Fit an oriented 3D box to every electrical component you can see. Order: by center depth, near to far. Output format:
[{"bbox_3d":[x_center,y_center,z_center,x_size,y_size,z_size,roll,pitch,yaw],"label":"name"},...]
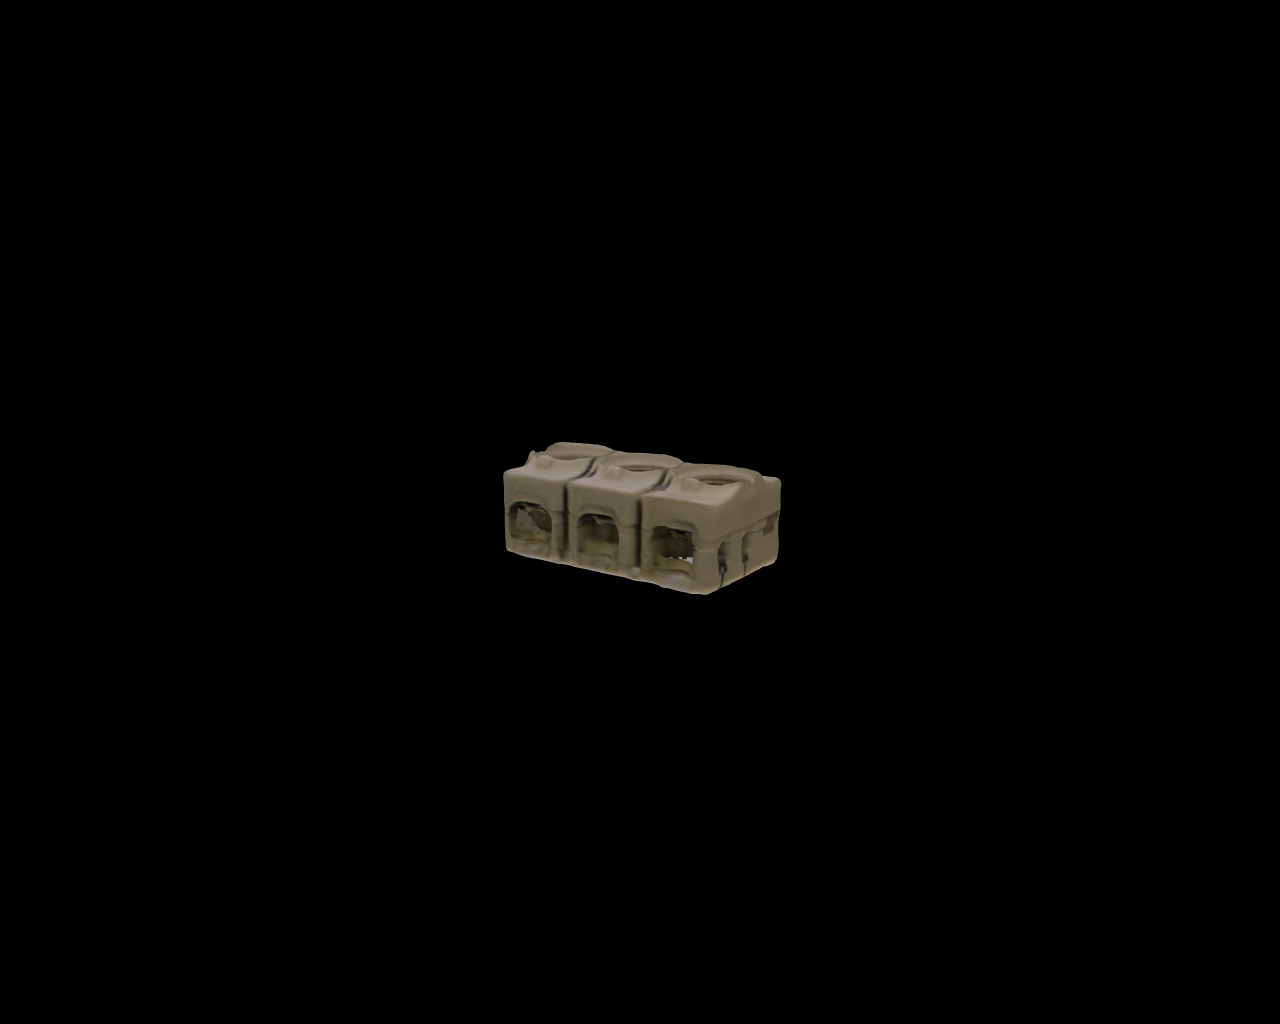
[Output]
[{"bbox_3d":[0.001,-0.003,0.650,0.150,0.061,0.090,10,18,33],"label":"electrical component"}]
